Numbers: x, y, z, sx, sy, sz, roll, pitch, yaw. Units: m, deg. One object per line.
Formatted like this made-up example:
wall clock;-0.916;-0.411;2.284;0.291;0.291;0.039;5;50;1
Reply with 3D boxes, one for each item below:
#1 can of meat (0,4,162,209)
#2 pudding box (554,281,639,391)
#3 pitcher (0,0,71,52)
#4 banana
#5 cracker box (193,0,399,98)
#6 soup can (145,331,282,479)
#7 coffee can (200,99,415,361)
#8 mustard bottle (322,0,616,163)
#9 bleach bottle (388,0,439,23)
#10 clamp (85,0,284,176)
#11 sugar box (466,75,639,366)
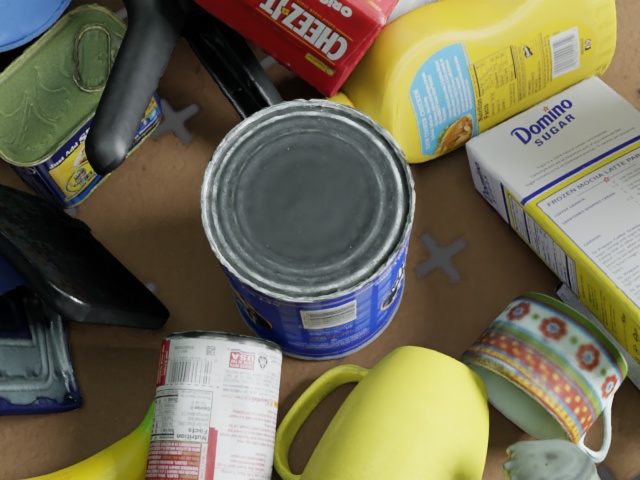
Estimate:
can of meat;-0.142;-0.074;0.624;0.057;0.084;0.102;41;78;13
pudding box;0.204;0.040;0.601;0.090;0.039;0.113;-36;73;-9
pitcher;-0.217;-0.220;0.613;0.149;0.144;0.243;-52;53;22
banana;-0.177;0.138;0.587;0.197;0.037;0.069;-8;51;-3
cracker box;-0.008;-0.200;0.582;0.164;0.072;0.213;34;50;-5
soup can;-0.058;0.105;0.572;0.068;0.068;0.102;4;74;3
coffee can;-0.004;0.001;0.567;0.103;0.140;0.103;-1;73;2
mustard bottle;0.076;-0.096;0.618;0.191;0.096;0.058;-27;53;-6
bleach bottle;-0.023;-0.190;0.670;0.251;0.068;0.102;24;74;6
clamp;-0.070;-0.126;0.600;0.036;0.164;0.210;-18;73;37
sugar box;0.163;-0.014;0.577;0.093;0.048;0.176;-27;42;-6
